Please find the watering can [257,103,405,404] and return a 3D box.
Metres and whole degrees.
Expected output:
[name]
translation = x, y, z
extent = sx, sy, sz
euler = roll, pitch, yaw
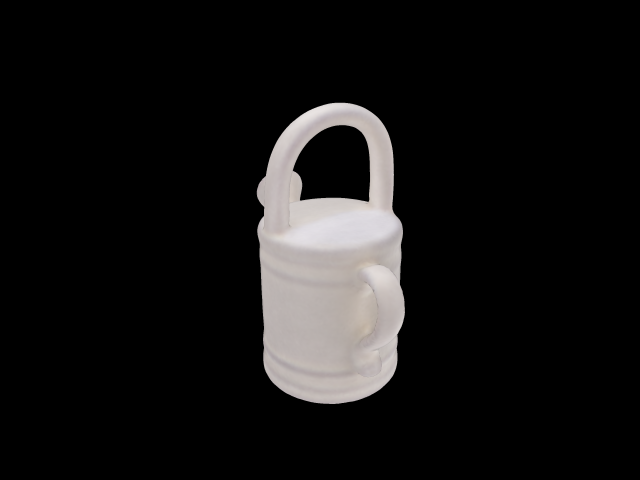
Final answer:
[watering can]
translation = 0.002, 0.002, 0.399
extent = 0.172, 0.194, 0.101
euler = 19, 30, 37
